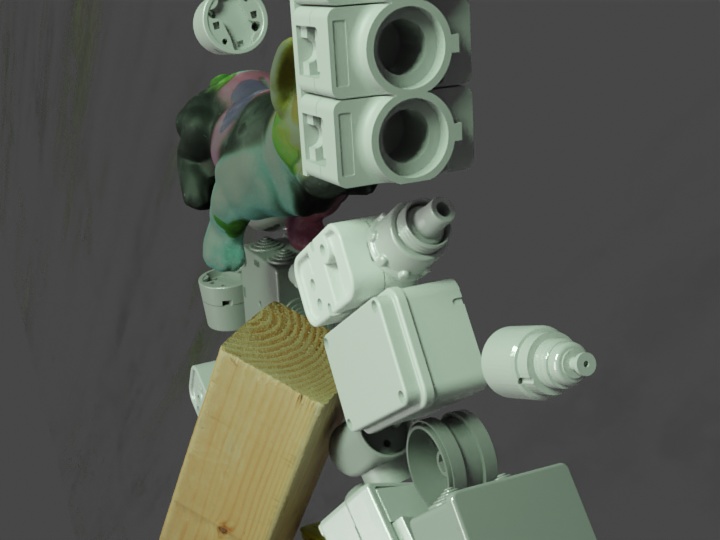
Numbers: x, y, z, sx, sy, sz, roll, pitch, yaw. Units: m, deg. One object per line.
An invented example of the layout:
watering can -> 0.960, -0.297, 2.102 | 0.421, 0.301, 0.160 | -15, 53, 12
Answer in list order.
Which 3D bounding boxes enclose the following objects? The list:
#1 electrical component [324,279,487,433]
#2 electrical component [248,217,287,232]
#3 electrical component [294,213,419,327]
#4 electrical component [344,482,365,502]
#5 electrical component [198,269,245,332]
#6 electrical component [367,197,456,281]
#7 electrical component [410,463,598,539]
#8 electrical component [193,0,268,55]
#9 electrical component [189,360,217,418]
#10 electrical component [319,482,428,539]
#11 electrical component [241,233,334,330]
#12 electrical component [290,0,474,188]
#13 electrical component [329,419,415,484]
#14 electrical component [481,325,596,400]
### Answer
electrical component -> 0.026, 0.059, 0.712 | 0.113, 0.057, 0.078 | -42, 62, 62
electrical component -> -0.071, -0.064, 0.889 | 0.048, 0.048, 0.062 | 156, 109, -65
electrical component -> 0.000, 0.000, 0.741 | 0.095, 0.059, 0.053 | -40, 64, 63
electrical component -> 0.014, 0.192, 0.817 | 0.065, 0.044, 0.044 | -124, 33, -50
electrical component -> -0.124, 0.028, 1.031 | 0.055, 0.055, 0.047 | 34, 134, 57
electrical component -> 0.037, -0.024, 0.671 | 0.062, 0.048, 0.048 | -42, 62, 54
electrical component -> 0.083, 0.161, 0.584 | 0.048, 0.100, 0.099 | -41, 62, 48
electrical component -> -0.110, -0.206, 0.899 | 0.047, 0.055, 0.055 | -163, 65, -67
electrical component -> -0.127, 0.136, 1.076 | 0.095, 0.059, 0.053 | 60, 149, 36
electrical component -> 0.033, 0.180, 0.724 | 0.061, 0.096, 0.061 | -46, 55, 28
electrical component -> -0.063, 0.024, 0.900 | 0.100, 0.048, 0.099 | 30, 127, 59
electrical component -> 0.014, -0.129, 0.618 | 0.062, 0.089, 0.150 | 27, 125, 60
electrical component -> 0.016, 0.139, 0.787 | 0.079, 0.043, 0.077 | 64, 155, 11
electrical component -> 0.097, 0.050, 0.574 | 0.078, 0.040, 0.040 | -9, 92, 65
